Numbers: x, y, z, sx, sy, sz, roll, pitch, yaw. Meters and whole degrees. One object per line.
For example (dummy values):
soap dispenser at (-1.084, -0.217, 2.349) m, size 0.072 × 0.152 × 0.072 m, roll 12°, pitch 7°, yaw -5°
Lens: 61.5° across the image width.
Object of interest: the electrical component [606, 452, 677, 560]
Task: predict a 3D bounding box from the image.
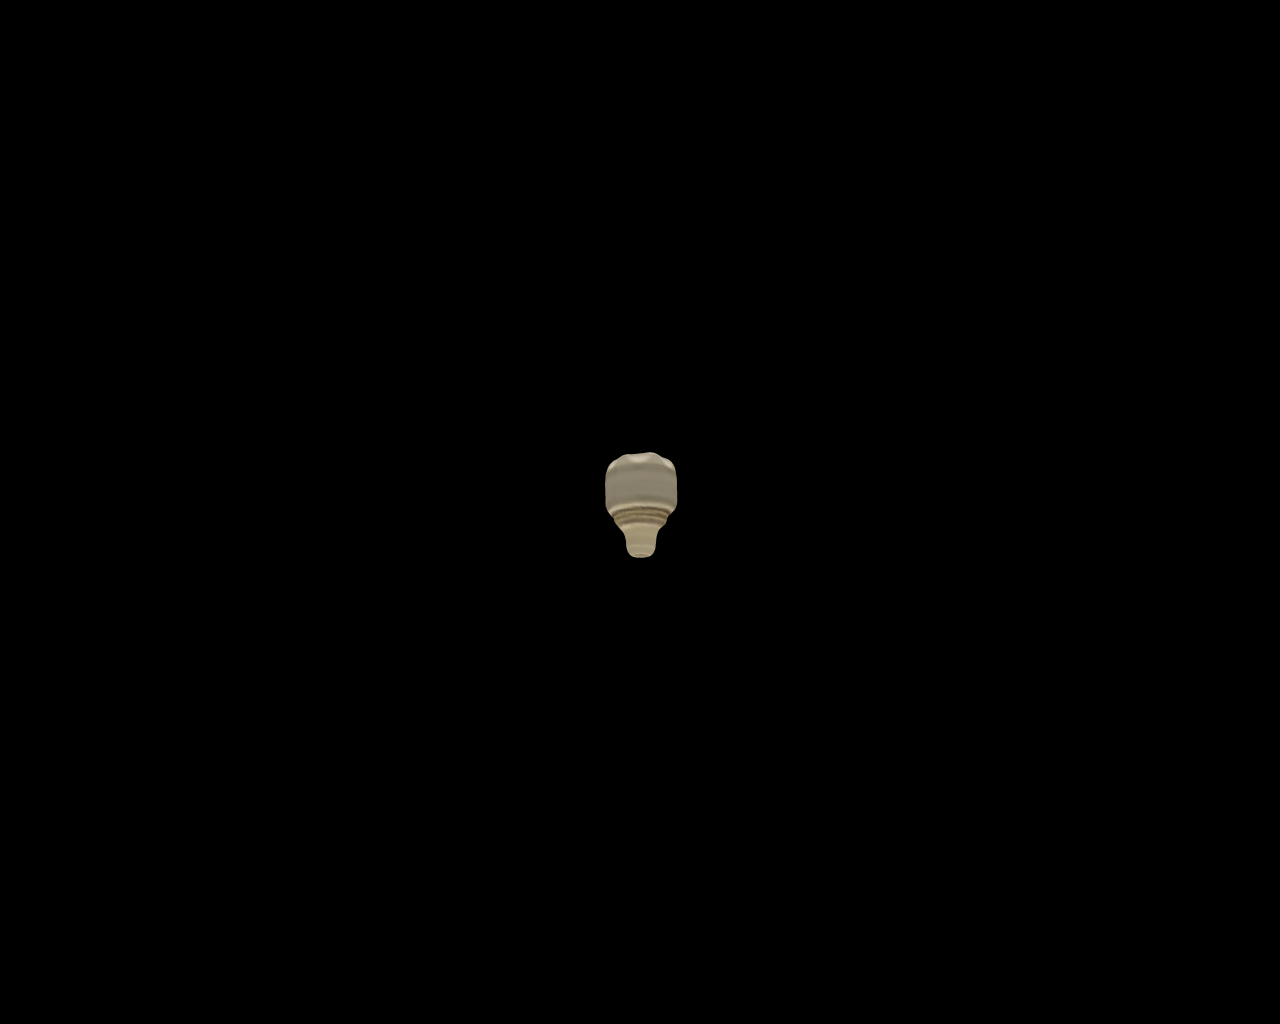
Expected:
electrical component at (0.001, -0.003, 0.650) m, size 0.043 × 0.062 × 0.043 m, roll 0°, pitch -15°, yaw 0°
